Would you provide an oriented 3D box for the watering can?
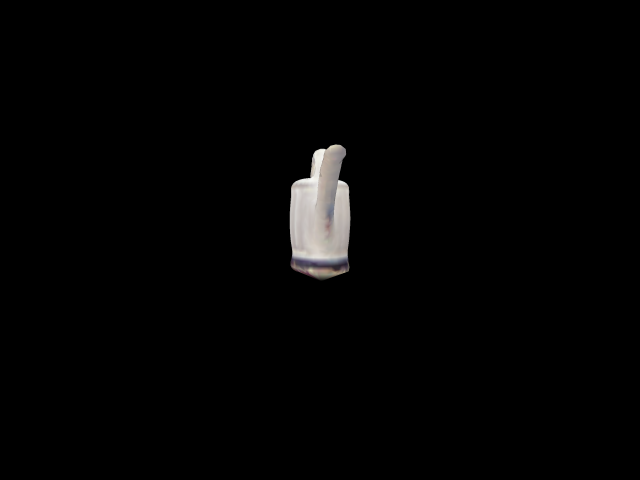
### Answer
[{"bbox_3d":[0.003,-0.043,0.850,0.104,0.224,0.348,0,2,-4],"label":"watering can"}]
